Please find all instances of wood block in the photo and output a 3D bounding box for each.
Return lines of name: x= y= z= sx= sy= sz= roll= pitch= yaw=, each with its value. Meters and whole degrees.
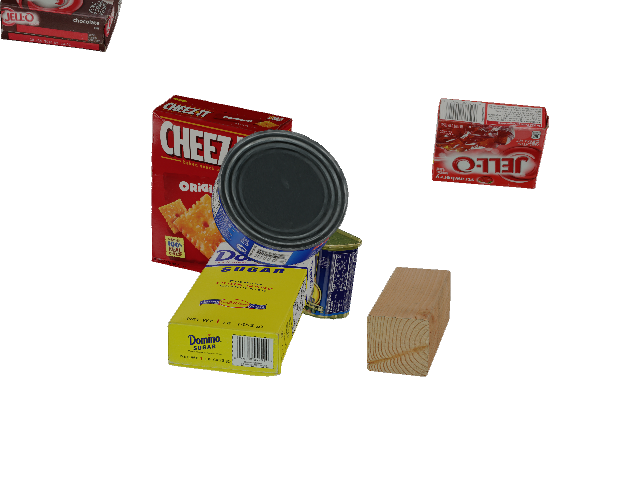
wood block: x=0.136 y=0.118 z=1.607 sx=0.091 sy=0.090 sz=0.205 roll=4 pitch=20 yaw=14

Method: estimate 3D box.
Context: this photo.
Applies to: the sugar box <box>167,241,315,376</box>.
sugar box: x=-0.063 y=0.053 z=0.922 sx=0.093 sy=0.048 sz=0.176 roll=6 pitch=25 yaw=7

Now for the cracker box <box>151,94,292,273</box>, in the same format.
cracker box: x=-0.128 y=-0.060 z=1.347 sx=0.164 sy=0.214 sz=0.072 roll=13 pitch=29 yaw=15

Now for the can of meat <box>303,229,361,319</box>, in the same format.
can of meat: x=-0.007 y=0.029 z=1.135 sx=0.057 sy=0.084 sz=0.102 roll=-5 pitch=20 yaw=-38

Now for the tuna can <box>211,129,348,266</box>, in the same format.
tuna can: x=-0.027 y=-0.027 z=0.695 sx=0.086 sy=0.086 sz=0.034 roll=0 pitch=-23 yaw=-17

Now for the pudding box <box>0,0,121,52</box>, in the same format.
pudding box: x=-0.222 y=-0.209 z=0.930 sx=0.090 sy=0.039 sz=0.113 roll=7 pitch=35 yaw=-5

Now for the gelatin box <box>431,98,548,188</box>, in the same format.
gelatin box: x=0.140 y=-0.079 z=0.887 sx=0.089 sy=0.030 sz=0.073 roll=6 pitch=-38 yaw=6
